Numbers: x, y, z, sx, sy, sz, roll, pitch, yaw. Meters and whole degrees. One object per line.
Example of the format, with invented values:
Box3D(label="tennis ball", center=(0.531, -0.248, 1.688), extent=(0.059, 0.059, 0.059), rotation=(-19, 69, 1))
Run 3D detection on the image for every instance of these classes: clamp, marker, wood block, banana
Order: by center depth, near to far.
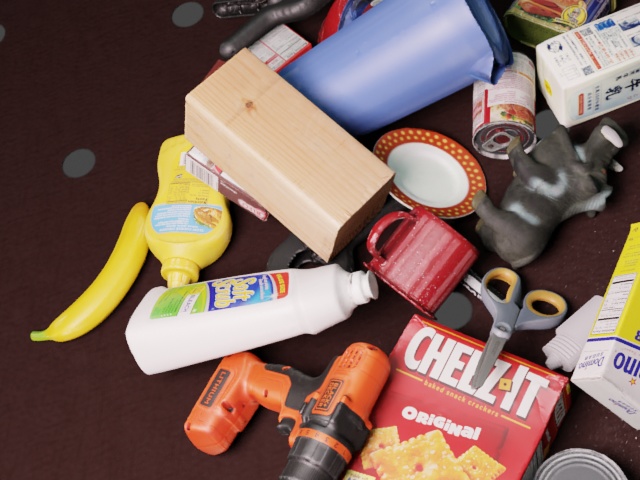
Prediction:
Box3D(label="marker", center=(0.153, 0.040, 1.090), extent=(0.020, 0.020, 0.121), rotation=(-41, 59, -12))
Box3D(label="wood block", center=(-0.033, -0.087, 1.093), extent=(0.206, 0.090, 0.090), rotation=(41, 67, 12))
Box3D(label="clamp", center=(-0.008, 0.001, 1.142), extent=(0.165, 0.036, 0.209), rotation=(17, 61, 24))
Box3D(label="banana", center=(-0.237, 0.042, 1.175), extent=(0.070, 0.037, 0.197), rotation=(29, 70, 26))
Box3D(label="clamp", center=(-0.053, -0.274, 1.275), extent=(0.172, 0.039, 0.120), rotation=(-18, 48, 15))

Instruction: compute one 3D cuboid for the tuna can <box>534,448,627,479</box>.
Box3D(label="tuna can", center=(0.231, 0.231, 0.946), extent=(0.086, 0.033, 0.086), rotation=(-6, 58, 10))

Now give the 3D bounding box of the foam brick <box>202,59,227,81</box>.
Box3D(label="foam brick", center=(-0.112, -0.164, 1.258), extent=(0.051, 0.053, 0.078), rotation=(22, 68, 24))

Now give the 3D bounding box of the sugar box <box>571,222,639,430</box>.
Box3D(label="sugar box", center=(0.305, 0.077, 0.987), extent=(0.048, 0.093, 0.176), rotation=(-21, 38, 58))

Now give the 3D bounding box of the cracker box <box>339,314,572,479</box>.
Box3D(label="cracker box", center=(0.111, 0.194, 0.976), extent=(0.164, 0.072, 0.213), rotation=(22, 66, 25))

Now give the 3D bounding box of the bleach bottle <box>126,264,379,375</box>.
Box3D(label="bleach bottle", center=(-0.062, 0.067, 1.051), extent=(0.251, 0.068, 0.102), rotation=(-14, 23, 21))

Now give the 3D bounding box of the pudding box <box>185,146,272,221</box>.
Box3D(label="pudding box", center=(-0.077, -0.087, 1.162), extent=(0.113, 0.039, 0.090), rotation=(34, 64, 11))

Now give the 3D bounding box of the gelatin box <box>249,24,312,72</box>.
Box3D(label="gelatin box", center=(-0.061, -0.228, 1.298), extent=(0.073, 0.030, 0.089), rotation=(-40, 58, -13))

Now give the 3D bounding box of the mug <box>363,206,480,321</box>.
Box3D(label="mug", center=(0.095, 0.014, 1.052), extent=(0.081, 0.117, 0.093), rotation=(-52, 30, 2))

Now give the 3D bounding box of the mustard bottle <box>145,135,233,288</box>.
Box3D(label="mustard bottle", center=(-0.143, -0.026, 1.179), extent=(0.096, 0.058, 0.191), rotation=(2, 60, 9))

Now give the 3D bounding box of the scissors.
Box3D(label="scissors", center=(0.188, 0.088, 0.999), extent=(0.096, 0.016, 0.201), rotation=(14, 32, 0))

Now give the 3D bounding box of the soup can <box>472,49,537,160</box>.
Box3D(label="soup can", center=(0.201, -0.148, 1.162), extent=(0.068, 0.068, 0.102), rotation=(-2, 59, 13))

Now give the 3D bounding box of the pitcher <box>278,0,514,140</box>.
Box3D(label="pitcher", center=(0.072, -0.201, 1.155), extent=(0.243, 0.145, 0.149), rotation=(-27, 22, 23))

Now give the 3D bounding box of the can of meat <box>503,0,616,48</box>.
Box3D(label="can of meat", center=(0.272, -0.261, 1.220), extent=(0.102, 0.057, 0.084), rotation=(28, 72, 27))

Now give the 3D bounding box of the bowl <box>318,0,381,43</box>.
Box3D(label="bowl", center=(0.071, -0.263, 1.272), extent=(0.162, 0.055, 0.162), rotation=(-6, 58, 10))

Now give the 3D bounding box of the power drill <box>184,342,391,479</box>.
Box3D(label="power drill", center=(-0.039, 0.173, 0.989), extent=(0.188, 0.057, 0.184), rotation=(1, 49, 43))
